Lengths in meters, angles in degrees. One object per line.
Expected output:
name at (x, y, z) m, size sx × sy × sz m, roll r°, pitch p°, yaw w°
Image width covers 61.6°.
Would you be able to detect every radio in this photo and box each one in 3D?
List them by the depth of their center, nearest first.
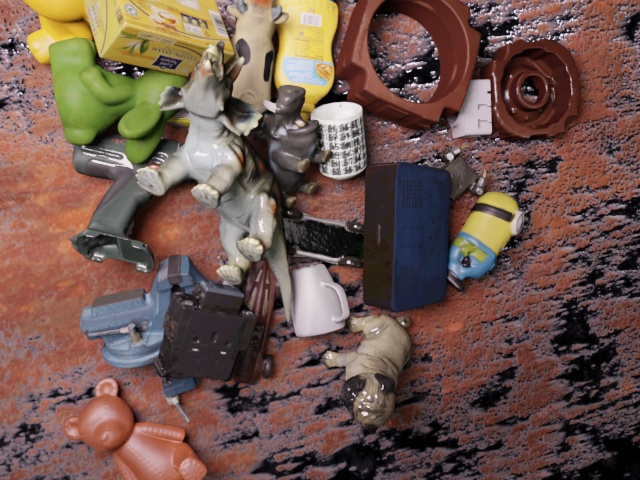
radio at (0.141, -0.007, 0.863) m, size 0.131 × 0.073 × 0.229 m, roll -2°, pitch 97°, yaw -37°

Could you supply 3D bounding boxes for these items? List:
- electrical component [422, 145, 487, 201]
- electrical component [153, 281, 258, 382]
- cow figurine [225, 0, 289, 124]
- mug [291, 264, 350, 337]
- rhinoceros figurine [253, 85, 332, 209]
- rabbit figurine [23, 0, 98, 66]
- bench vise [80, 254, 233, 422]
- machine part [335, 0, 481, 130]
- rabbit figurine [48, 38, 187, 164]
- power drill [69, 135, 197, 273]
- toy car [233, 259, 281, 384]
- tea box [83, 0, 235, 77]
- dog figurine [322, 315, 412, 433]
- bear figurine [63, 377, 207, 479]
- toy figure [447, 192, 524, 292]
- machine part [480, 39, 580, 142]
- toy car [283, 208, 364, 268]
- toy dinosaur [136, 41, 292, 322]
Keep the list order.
electrical component at (0.233, -0.112, 0.908) m, size 0.078 × 0.045 × 0.102 m, roll -38°, pitch 100°, yaw -7°
electrical component at (-0.155, 0.124, 0.739) m, size 0.115 × 0.058 × 0.134 m, roll 12°, pitch 101°, yaw -35°
cow figurine at (-0.102, -0.272, 0.789) m, size 0.085 × 0.127 × 0.194 m, roll 5°, pitch 96°, yaw -17°
mug at (-0.003, 0.092, 0.849) m, size 0.081 × 0.110 × 0.107 m, roll -13°, pitch 88°, yaw -38°
rhinoceros figurine at (-0.045, -0.137, 0.799) m, size 0.112 × 0.190 × 0.073 m, roll 38°, pitch 50°, yaw 21°
rabbit figurine at (-0.332, -0.305, 0.720) m, size 0.162 × 0.173 × 0.121 m, roll 6°, pitch 89°, yaw -7°
bench vise at (-0.225, 0.145, 0.808) m, size 0.224 × 0.129 × 0.240 m, roll -17°, pitch 118°, yaw -19°
machine part at (0.137, -0.289, 0.843) m, size 0.201 × 0.087 × 0.201 m, roll 18°, pitch 86°, yaw -18°
rabbit figurine at (-0.262, -0.194, 0.730) m, size 0.170 × 0.121 × 0.159 m, roll -9°, pitch 70°, yaw -10°
power drill at (-0.246, -0.062, 0.766) m, size 0.232 × 0.086 × 0.207 m, roll 12°, pitch 64°, yaw -7°
toy car at (-0.106, 0.131, 0.859) m, size 0.089 × 0.053 × 0.202 m, roll 13°, pitch 93°, yaw -9°
tea box at (-0.205, -0.276, 0.696) m, size 0.169 × 0.068 × 0.098 m, roll -3°, pitch 69°, yaw -49°
dog figurine at (0.100, 0.195, 0.832) m, size 0.121 × 0.191 × 0.172 m, roll 36°, pitch 85°, yaw -12°
bear figurine at (-0.279, 0.308, 0.801) m, size 0.120 × 0.132 × 0.195 m, roll -47°, pitch 107°, yaw -11°
toy figure at (0.270, 0.000, 0.907) m, size 0.089 × 0.082 × 0.180 m, roll 41°, pitch 88°, yaw -13°
machine part at (0.356, -0.253, 0.917) m, size 0.179 × 0.056 × 0.179 m, roll -1°, pitch 94°, yaw -12°
toy car at (-0.002, -0.003, 0.867) m, size 0.202 × 0.056 × 0.073 m, roll 11°, pitch 86°, yaw -13°
toy dinosaur at (-0.112, -0.073, 0.749) m, size 0.192 × 0.131 × 0.404 m, roll -66°, pitch 145°, yaw -35°
